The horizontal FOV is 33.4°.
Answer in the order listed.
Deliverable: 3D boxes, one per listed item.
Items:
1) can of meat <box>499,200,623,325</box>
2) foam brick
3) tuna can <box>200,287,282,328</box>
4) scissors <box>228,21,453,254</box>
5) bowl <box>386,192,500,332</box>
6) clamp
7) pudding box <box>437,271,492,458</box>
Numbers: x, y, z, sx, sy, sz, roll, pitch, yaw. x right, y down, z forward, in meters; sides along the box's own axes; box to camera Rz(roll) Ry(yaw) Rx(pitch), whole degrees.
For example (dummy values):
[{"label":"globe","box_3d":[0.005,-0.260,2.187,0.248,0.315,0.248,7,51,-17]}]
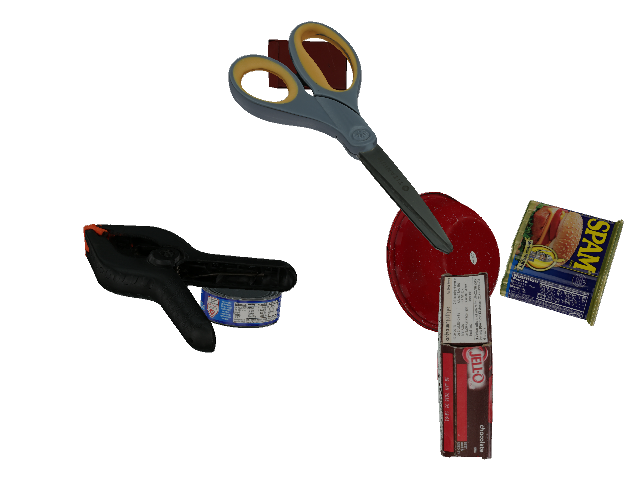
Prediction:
[{"label":"can of meat","box_3d":[0.211,0.016,0.933,0.084,0.057,0.102,16,46,16]},{"label":"foam brick","box_3d":[-0.014,-0.188,1.146,0.078,0.051,0.053,0,11,-13]},{"label":"tuna can","box_3d":[-0.084,0.064,1.125,0.086,0.034,0.086,6,13,-1]},{"label":"scissors","box_3d":[0.004,-0.062,0.656,0.096,0.202,0.016,-11,-36,-10]},{"label":"bowl","box_3d":[0.151,0.022,1.200,0.161,0.162,0.055,0,-6,-39]},{"label":"clamp","box_3d":[-0.106,0.023,0.824,0.172,0.039,0.120,28,31,30]},{"label":"pudding box","box_3d":[0.102,0.085,0.752,0.039,0.090,0.113,0,24,5]}]
